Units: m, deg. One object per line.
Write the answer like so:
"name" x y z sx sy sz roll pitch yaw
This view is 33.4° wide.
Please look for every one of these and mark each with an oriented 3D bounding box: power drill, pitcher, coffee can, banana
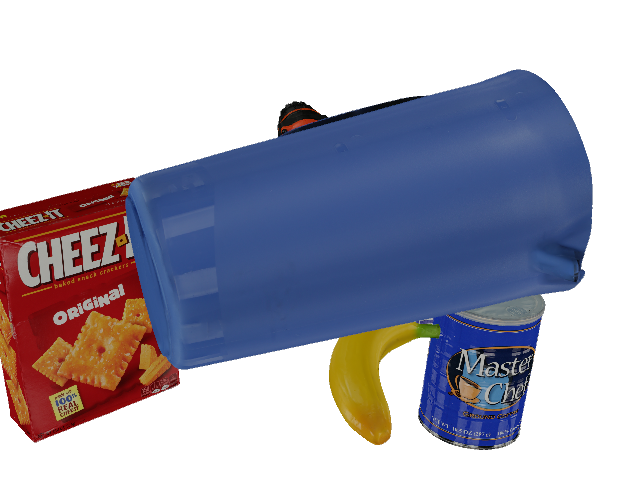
"power drill" -0.007 -0.038 1.066 0.057 0.187 0.184 -10 21 -2
"pitcher" 0.016 -0.014 0.609 0.242 0.145 0.149 -13 -5 -14
"coffee can" 0.154 0.115 1.034 0.103 0.140 0.103 5 22 -2
"banana" 0.042 0.093 0.818 0.070 0.037 0.197 7 22 16

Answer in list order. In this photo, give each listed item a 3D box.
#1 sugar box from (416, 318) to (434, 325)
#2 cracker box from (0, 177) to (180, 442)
"sugar box" 0.158 0.051 1.249 0.175 0.093 0.048 -4 14 -33
"cracker box" -0.226 0.065 1.025 0.163 0.214 0.072 -18 29 -32
